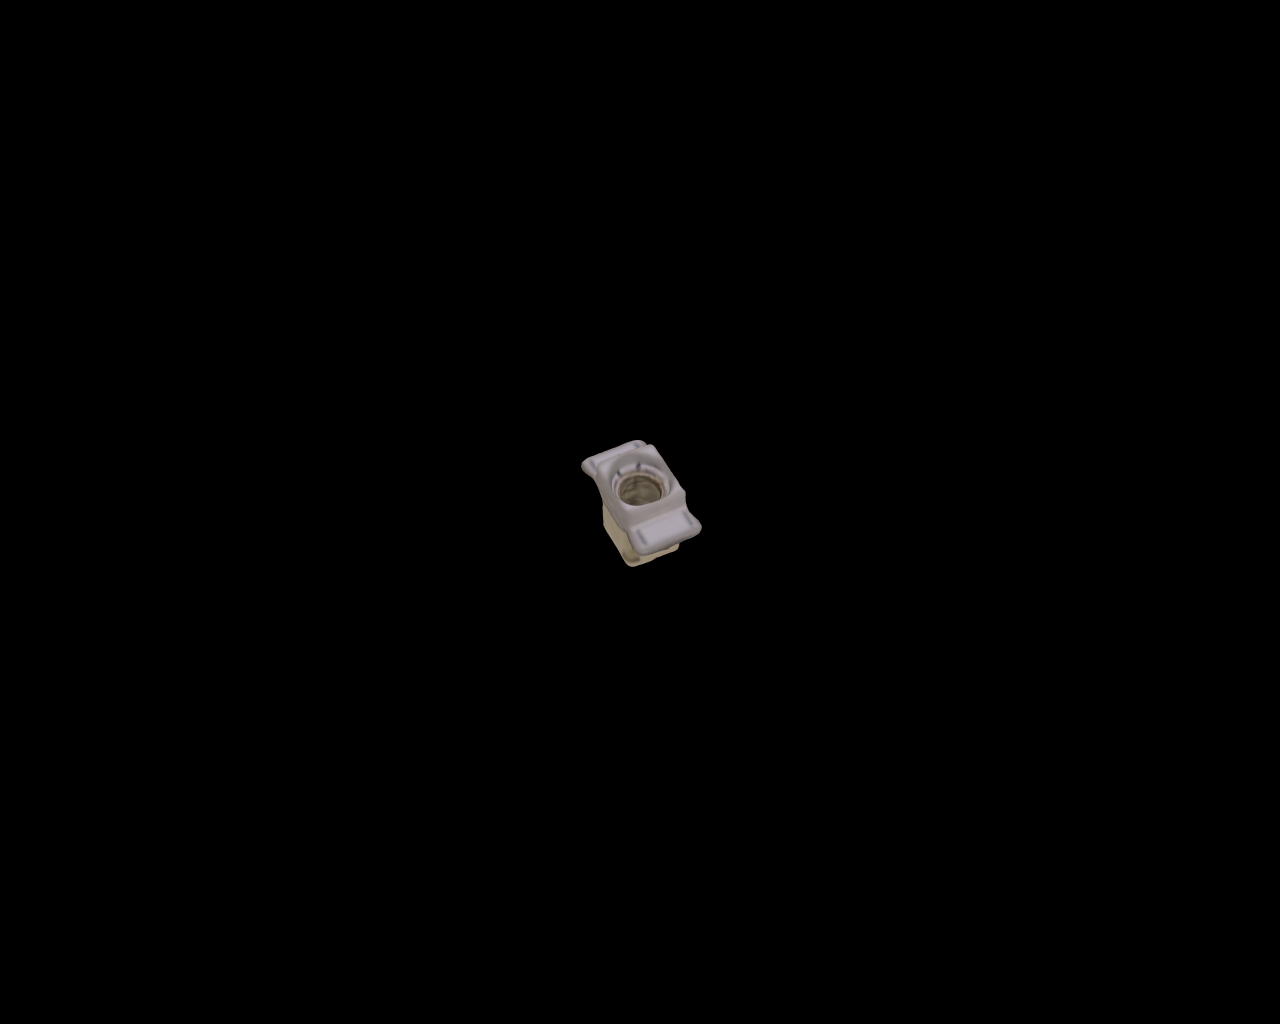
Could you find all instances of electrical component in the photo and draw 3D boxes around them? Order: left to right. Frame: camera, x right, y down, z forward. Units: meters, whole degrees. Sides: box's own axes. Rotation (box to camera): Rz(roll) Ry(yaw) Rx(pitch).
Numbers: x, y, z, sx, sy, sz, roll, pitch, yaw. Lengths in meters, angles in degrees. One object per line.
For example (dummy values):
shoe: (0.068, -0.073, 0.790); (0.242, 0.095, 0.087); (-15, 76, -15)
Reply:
electrical component: (0.001, -0.003, 0.650); (0.042, 0.081, 0.063); (-21, -36, -16)
